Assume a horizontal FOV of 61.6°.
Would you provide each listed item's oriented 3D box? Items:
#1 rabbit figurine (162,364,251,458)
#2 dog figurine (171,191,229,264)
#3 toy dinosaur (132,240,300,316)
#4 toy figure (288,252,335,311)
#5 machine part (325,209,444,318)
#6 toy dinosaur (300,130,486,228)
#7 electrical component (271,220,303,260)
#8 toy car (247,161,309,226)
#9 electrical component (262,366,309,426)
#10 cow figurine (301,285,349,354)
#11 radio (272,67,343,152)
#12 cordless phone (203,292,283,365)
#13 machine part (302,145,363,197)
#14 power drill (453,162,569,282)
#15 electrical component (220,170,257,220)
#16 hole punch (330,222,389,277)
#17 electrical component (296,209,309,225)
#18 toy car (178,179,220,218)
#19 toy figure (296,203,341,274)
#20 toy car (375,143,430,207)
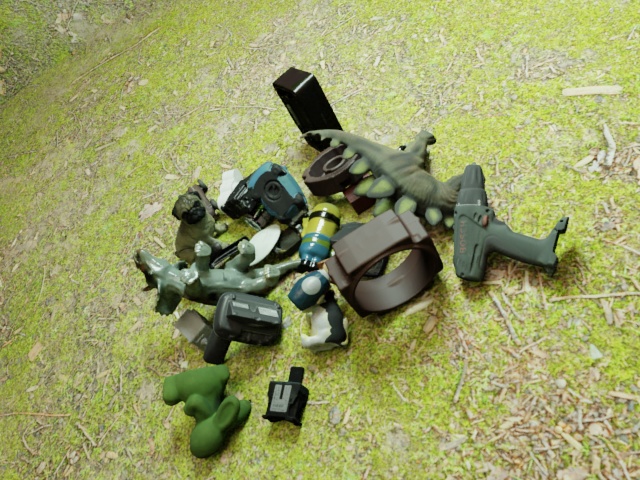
[{"bbox_3d":[-0.223,0.351,1.101,0.159,0.121,0.170,-16,69,10],"label":"rabbit figurine"},{"bbox_3d":[-0.340,-0.030,1.370,0.172,0.190,0.121,-34,47,5],"label":"dog figurine"},{"bbox_3d":[-0.221,0.097,1.228,0.405,0.192,0.131,6,56,-21],"label":"toy dinosaur"},{"bbox_3d":[0.004,0.081,1.102,0.154,0.064,0.058,-41,16,-12],"label":"toy figure"},{"bbox_3d":[0.128,0.051,1.041,0.201,0.200,0.087,-31,50,5],"label":"machine part"},{"bbox_3d":[0.177,-0.138,1.150,0.472,0.105,0.198,37,75,18],"label":"toy dinosaur"},{"bbox_3d":[-0.072,0.000,1.297,0.102,0.045,0.078,-35,49,3],"label":"electrical component"},{"bbox_3d":[-0.089,-0.116,1.315,0.162,0.103,0.109,45,112,6],"label":"toy car"},{"bbox_3d":[-0.062,0.303,1.068,0.075,0.047,0.119,0,59,28],"label":"electrical component"},{"bbox_3d":[0.010,0.149,1.126,0.098,0.068,0.167,-13,55,14],"label":"cow figurine"},{"bbox_3d":[-0.025,-0.329,1.389,0.073,0.229,0.131,-42,44,-10],"label":"radio"},{"bbox_3d":[-0.171,0.211,1.173,0.184,0.146,0.089,-65,23,24],"label":"cordless phone"},{"bbox_3d":[0.043,-0.175,1.319,0.179,0.056,0.179,-26,28,15],"label":"machine part"},{"bbox_3d":[0.353,-0.025,1.014,0.208,0.086,0.232,12,89,21],"label":"power drill"},{"bbox_3d":[-0.187,-0.124,1.398,0.115,0.058,0.134,-18,35,55],"label":"electrical component"},{"bbox_3d":[0.095,0.019,1.176,0.142,0.092,0.116,3,28,33],"label":"hole punch"},{"bbox_3d":[-0.064,-0.075,1.363,0.063,0.021,0.094,-35,48,3],"label":"electrical component"},{"bbox_3d":[-0.345,-0.109,1.516,0.089,0.053,0.202,-40,42,1],"label":"toy car"},{"bbox_3d":[0.001,-0.002,1.225,0.089,0.082,0.180,-31,32,45],"label":"toy figure"},{"bbox_3d":[0.192,-0.143,1.244,0.074,0.056,0.202,20,66,20],"label":"toy car"}]
